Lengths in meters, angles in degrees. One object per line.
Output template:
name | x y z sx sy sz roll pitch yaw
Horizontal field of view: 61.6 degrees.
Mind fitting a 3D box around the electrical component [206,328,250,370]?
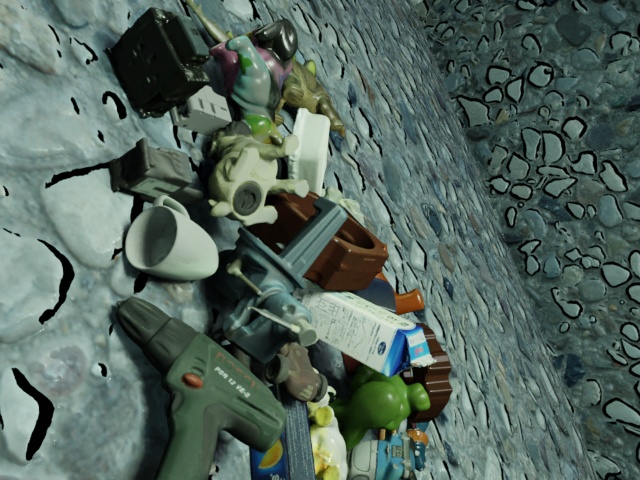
electrical component | -0.117 0.164 0.686 0.078 0.045 0.102 6 63 -57

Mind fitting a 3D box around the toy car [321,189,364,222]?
toy car | 0.042 -0.056 1.132 0.201 0.056 0.073 14 56 -56

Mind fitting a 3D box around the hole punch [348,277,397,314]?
hole punch | 0.075 0.104 0.971 0.142 0.092 0.116 11 50 -6

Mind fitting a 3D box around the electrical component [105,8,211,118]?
electrical component | -0.220 -0.251 0.753 0.115 0.134 0.058 61 27 -4

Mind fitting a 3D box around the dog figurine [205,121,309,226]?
dog figurine | -0.136 -0.103 0.807 0.172 0.191 0.121 -26 124 -38

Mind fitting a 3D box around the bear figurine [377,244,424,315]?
bear figurine | 0.124 0.065 1.108 0.120 0.132 0.196 68 8 -76

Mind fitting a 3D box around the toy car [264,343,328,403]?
toy car | -0.048 0.142 0.752 0.089 0.053 0.202 32 16 -32

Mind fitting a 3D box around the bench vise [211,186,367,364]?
bench vise | -0.041 0.030 0.697 0.128 0.240 0.224 46 -10 -30

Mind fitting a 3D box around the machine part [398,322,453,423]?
machine part | 0.167 0.242 0.981 0.056 0.179 0.179 1 63 -26

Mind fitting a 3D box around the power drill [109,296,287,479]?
power drill | -0.155 0.185 0.554 0.232 0.086 0.207 35 32 -11

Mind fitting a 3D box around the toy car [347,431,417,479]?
toy car | 0.079 0.355 0.798 0.103 0.161 0.109 13 33 -1

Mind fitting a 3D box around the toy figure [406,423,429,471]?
toy figure | 0.183 0.366 1.029 0.064 0.058 0.154 35 41 -18

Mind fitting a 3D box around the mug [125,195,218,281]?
mug | -0.181 0.004 0.681 0.107 0.081 0.109 41 28 -57

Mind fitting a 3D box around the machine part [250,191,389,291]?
machine part | -0.002 -0.003 0.893 0.202 0.087 0.201 43 20 29

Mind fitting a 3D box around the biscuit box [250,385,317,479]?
biscuit box | -0.047 0.291 0.687 0.062 0.059 0.203 31 42 -48

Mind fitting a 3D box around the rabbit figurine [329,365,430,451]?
rabbit figurine | 0.079 0.248 0.841 0.121 0.159 0.170 60 3 15

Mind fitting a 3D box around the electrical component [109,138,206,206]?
electrical component | -0.204 -0.083 0.705 0.119 0.075 0.048 11 59 -52

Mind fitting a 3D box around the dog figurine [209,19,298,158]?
dog figurine | -0.096 -0.253 0.943 0.191 0.109 0.219 -34 119 -29

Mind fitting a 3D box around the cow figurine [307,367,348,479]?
cow figurine | 0.000 0.268 0.775 0.098 0.068 0.167 46 32 -64

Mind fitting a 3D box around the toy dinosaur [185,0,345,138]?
toy dinosaur | -0.084 -0.329 1.100 0.471 0.105 0.199 25 40 -50
